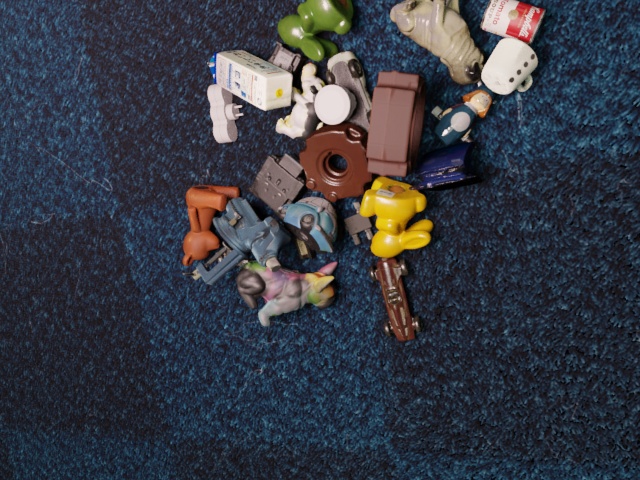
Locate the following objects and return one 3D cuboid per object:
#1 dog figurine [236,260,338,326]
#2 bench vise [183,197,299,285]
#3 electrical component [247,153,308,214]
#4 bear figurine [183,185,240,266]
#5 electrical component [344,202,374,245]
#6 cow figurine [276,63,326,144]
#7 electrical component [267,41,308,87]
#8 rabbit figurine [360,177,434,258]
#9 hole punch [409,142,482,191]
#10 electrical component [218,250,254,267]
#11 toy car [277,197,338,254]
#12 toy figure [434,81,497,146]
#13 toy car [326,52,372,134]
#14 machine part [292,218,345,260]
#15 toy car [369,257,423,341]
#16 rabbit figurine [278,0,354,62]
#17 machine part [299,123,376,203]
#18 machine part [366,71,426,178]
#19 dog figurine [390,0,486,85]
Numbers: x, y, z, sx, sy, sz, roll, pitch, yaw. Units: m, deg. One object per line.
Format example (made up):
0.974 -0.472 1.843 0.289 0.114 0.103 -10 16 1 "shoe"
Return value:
-0.066 0.098 1.276 0.219 0.108 0.191 -27 107 18 "dog figurine"
-0.187 0.025 1.216 0.240 0.128 0.224 -40 69 6 "bench vise"
-0.090 -0.137 1.268 0.115 0.058 0.134 38 111 7 "electrical component"
-0.276 -0.033 1.325 0.132 0.120 0.195 6 104 15 "bear figurine"
0.088 -0.039 1.241 0.063 0.021 0.094 -21 93 23 "electrical component"
-0.025 -0.303 1.205 0.098 0.068 0.167 28 112 7 "cow figurine"
-0.089 -0.381 1.225 0.075 0.048 0.119 37 109 11 "electrical component"
0.167 -0.036 1.181 0.162 0.122 0.173 13 119 8 "rabbit figurine"
0.261 -0.150 1.102 0.142 0.116 0.092 -6 93 34 "hole punch"
-0.209 0.041 1.353 0.102 0.045 0.078 21 108 15 "electrical component"
-0.015 -0.045 1.213 0.162 0.109 0.103 26 66 43 "toy car"
0.302 -0.258 1.090 0.154 0.058 0.064 -44 125 8 "toy figure"
0.075 -0.308 1.174 0.074 0.056 0.201 -17 97 29 "toy car"
-0.003 -0.004 1.275 0.139 0.039 0.084 -23 84 24 "machine part"
0.174 0.137 1.230 0.089 0.053 0.202 -12 95 19 "toy car"
-0.011 -0.467 1.162 0.170 0.121 0.159 -20 101 40 "rabbit figurine"
0.040 -0.170 1.187 0.180 0.056 0.179 11 123 17 "machine part"
0.158 -0.231 1.080 0.087 0.201 0.200 10 104 15 "machine part"
0.236 -0.398 1.085 0.173 0.121 0.190 15 131 53 "dog figurine"
